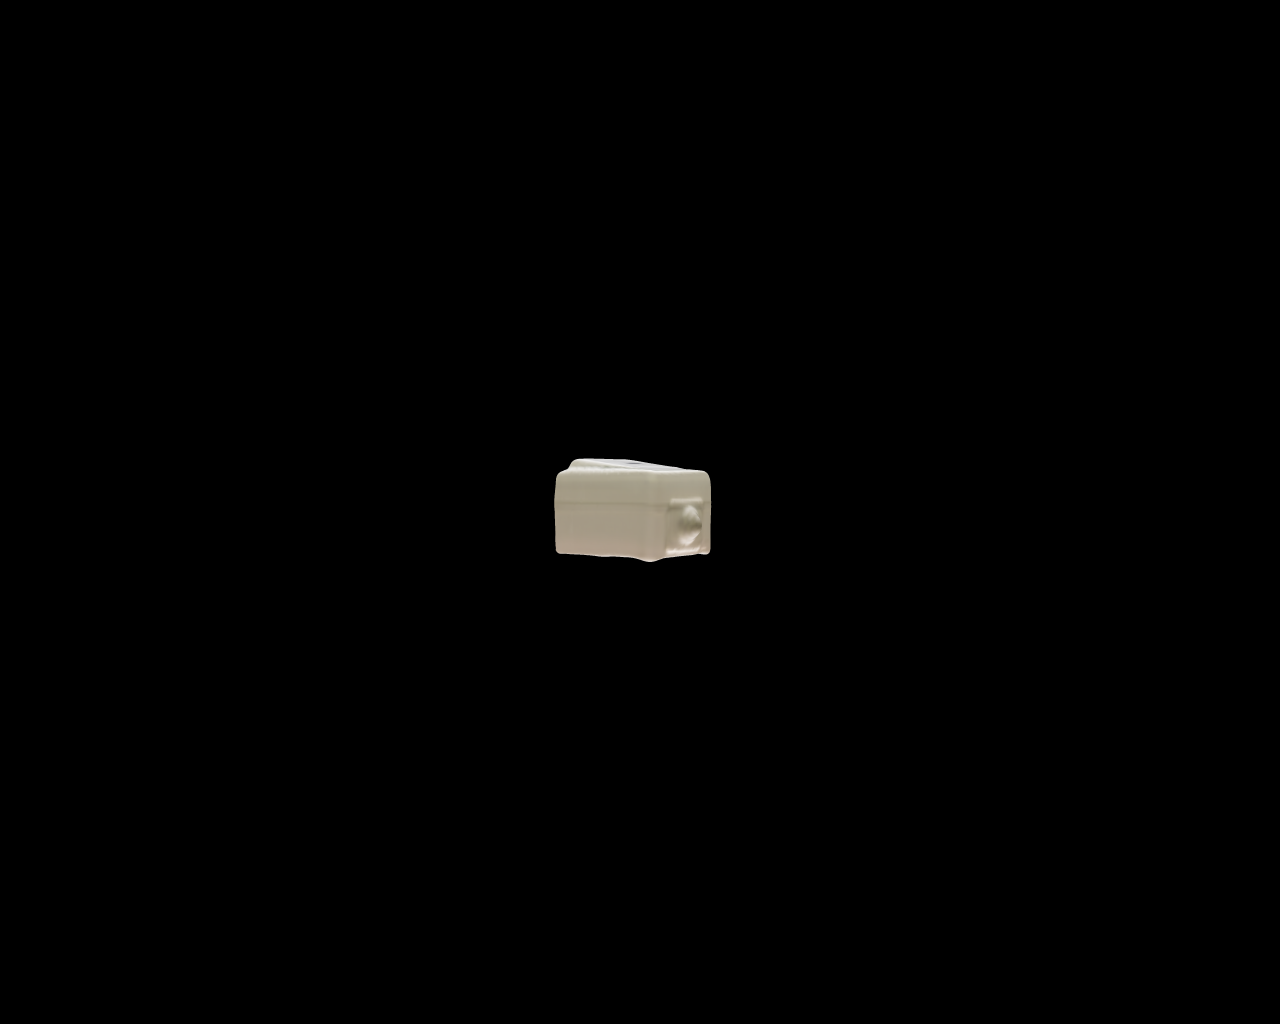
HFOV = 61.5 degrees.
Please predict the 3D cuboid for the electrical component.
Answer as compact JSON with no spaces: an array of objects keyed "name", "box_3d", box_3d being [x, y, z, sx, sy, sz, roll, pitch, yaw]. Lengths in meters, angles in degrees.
[{"name":"electrical component","box_3d":[0.001,-0.003,0.650,0.096,0.061,0.062,2,3,40]}]
